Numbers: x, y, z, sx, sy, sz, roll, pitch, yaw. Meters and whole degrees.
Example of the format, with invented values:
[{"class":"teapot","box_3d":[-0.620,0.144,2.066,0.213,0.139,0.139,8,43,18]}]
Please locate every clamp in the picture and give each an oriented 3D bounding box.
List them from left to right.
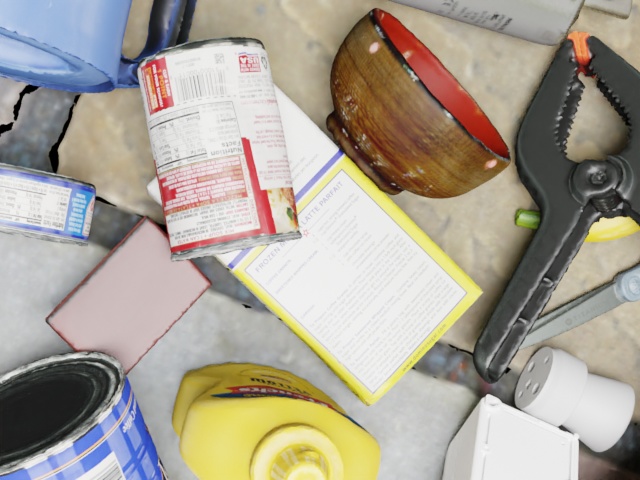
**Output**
[{"class":"clamp","box_3d":[0.150,-0.021,0.597,0.165,0.036,0.210,-17,61,16]}]

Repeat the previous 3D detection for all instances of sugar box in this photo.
[{"class":"sugar box","box_3d":[-0.004,0.001,0.604,0.176,0.048,0.093,45,84,-3]}]

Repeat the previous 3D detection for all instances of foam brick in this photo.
[{"class":"foam brick","box_3d":[-0.104,0.032,0.584,0.051,0.053,0.078,44,85,-7]}]

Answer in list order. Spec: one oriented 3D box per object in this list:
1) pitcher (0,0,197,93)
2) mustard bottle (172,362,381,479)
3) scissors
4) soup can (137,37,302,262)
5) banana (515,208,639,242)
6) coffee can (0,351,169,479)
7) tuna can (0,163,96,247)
[{"class":"pitcher","box_3d":[-0.132,-0.202,0.550,0.145,0.149,0.243,14,85,6]},{"class":"mustard bottle","box_3d":[-0.022,0.100,0.526,0.096,0.192,0.058,16,87,-9]},{"class":"scissors","box_3d":[0.193,0.007,0.649,0.201,0.016,0.096,-9,90,-9]},{"class":"soup can","box_3d":[-0.051,-0.045,0.541,0.068,0.068,0.102,-11,89,-9]},{"class":"banana","box_3d":[0.204,-0.066,0.637,0.069,0.037,0.197,40,83,3]},{"class":"coffee can","box_3d":[-0.122,0.142,0.536,0.102,0.103,0.140,-22,112,-8]},{"class":"tuna can","box_3d":[-0.161,-0.020,0.558,0.086,0.086,0.034,10,87,-9]}]
